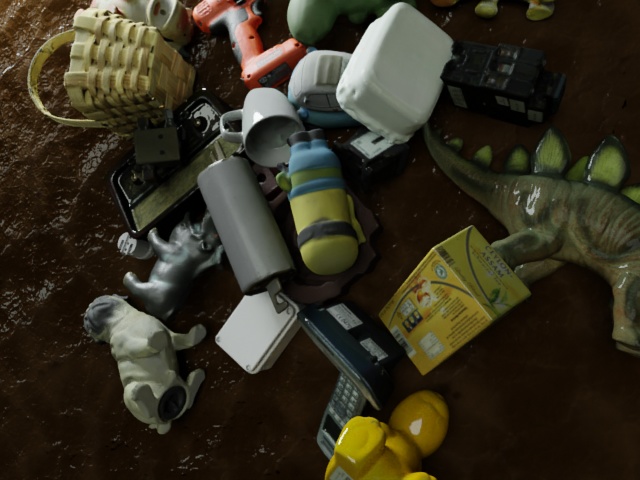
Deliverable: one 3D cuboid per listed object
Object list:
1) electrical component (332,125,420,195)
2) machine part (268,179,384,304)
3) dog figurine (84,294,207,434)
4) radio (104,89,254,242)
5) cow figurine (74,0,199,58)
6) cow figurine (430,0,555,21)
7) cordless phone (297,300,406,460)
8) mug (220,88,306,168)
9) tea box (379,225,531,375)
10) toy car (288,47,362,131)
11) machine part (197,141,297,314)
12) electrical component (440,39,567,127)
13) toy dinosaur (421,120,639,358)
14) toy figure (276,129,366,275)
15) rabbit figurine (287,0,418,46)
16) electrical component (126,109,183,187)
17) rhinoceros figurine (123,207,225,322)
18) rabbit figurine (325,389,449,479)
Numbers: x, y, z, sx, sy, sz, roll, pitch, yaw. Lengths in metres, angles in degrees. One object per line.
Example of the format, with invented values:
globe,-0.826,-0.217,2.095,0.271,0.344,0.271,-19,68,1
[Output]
electrical component,0.079,-0.120,0.711,0.075,0.047,0.119,40,58,22
machine part,-0.002,-0.002,0.733,0.180,0.056,0.179,-2,82,19
dog figurine,-0.275,0.177,0.792,0.191,0.121,0.172,8,81,34
radio,-0.207,-0.110,0.812,0.229,0.073,0.131,-37,72,10
cow figurine,-0.285,-0.351,0.864,0.195,0.127,0.085,13,86,35
cow figurine,0.228,-0.346,0.697,0.168,0.068,0.098,12,81,18
cordless phone,0.017,0.183,0.690,0.147,0.089,0.184,41,125,36
mug,-0.080,-0.158,0.728,0.110,0.080,0.107,-8,43,-8
tea box,0.144,0.074,0.610,0.068,0.169,0.098,-26,70,-30
toy car,0.021,-0.208,0.732,0.162,0.103,0.109,8,86,22
machine part,-0.096,-0.018,0.698,0.079,0.079,0.243,-28,76,14
electrical component,0.223,-0.186,0.650,0.134,0.115,0.058,21,93,21
toy dinosaur,0.277,-0.021,0.617,0.472,0.105,0.198,33,86,26
toy figure,-0.004,-0.046,0.659,0.082,0.089,0.180,-12,86,23
rabbit figurine,0.024,-0.344,0.732,0.170,0.121,0.159,-29,70,3
electrical component,-0.236,-0.129,0.767,0.078,0.045,0.102,-14,79,-11
rhinoceros figurine,-0.190,0.022,0.763,0.112,0.073,0.190,15,65,33
rabbit figurine,0.094,0.252,0.620,0.122,0.173,0.162,30,137,22
